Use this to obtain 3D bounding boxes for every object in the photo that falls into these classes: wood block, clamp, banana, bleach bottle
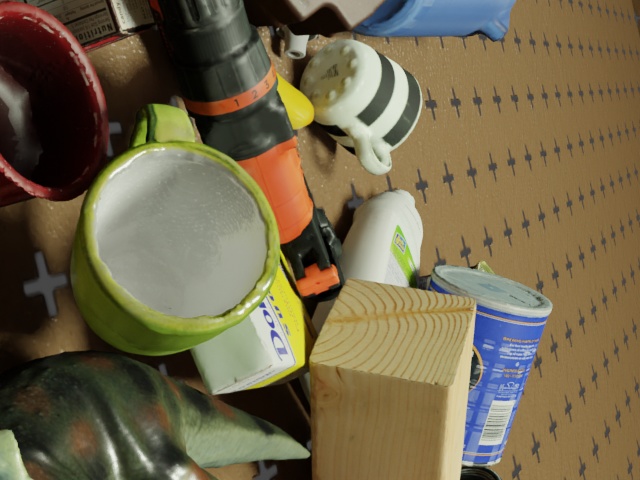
[{"bbox_3d":[0.048,0.139,0.728,0.090,0.091,0.206,-62,157,-51],"label":"wood block"},{"bbox_3d":[-0.005,0.001,0.777,0.120,0.039,0.171,56,12,-32],"label":"clamp"},{"bbox_3d":[-0.055,-0.133,0.784,0.197,0.037,0.069,50,38,-42],"label":"banana"},{"bbox_3d":[0.048,0.045,0.882,0.250,0.068,0.102,-69,142,-51],"label":"bleach bottle"}]

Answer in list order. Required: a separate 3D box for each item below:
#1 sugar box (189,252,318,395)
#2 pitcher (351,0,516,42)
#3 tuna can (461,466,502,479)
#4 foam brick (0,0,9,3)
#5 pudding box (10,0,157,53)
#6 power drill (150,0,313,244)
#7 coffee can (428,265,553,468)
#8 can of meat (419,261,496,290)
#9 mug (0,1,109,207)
[{"bbox_3d":[-0.044,0.042,0.654,0.093,0.048,0.176,65,5,9],"label":"sugar box"},{"bbox_3d":[0.093,-0.267,1.039,0.242,0.149,0.145,-24,126,-59],"label":"pitcher"},{"bbox_3d":[0.124,0.235,0.920,0.033,0.086,0.086,63,31,-23],"label":"tuna can"},{"bbox_3d":[-0.191,-0.141,0.513,0.051,0.053,0.078,-48,121,-58],"label":"foam brick"},{"bbox_3d":[-0.146,-0.151,0.560,0.039,0.090,0.113,-39,114,-59],"label":"pudding box"},{"bbox_3d":[-0.064,-0.111,0.635,0.188,0.057,0.184,-112,-175,-53],"label":"power drill"},{"bbox_3d":[0.124,0.103,0.894,0.102,0.103,0.140,-9,117,-63],"label":"coffee can"},{"bbox_3d":[0.130,0.068,1.000,0.102,0.084,0.057,44,42,-47],"label":"can of meat"},{"bbox_3d":[-0.166,-0.062,0.494,0.117,0.082,0.093,48,39,-44],"label":"mug"}]
